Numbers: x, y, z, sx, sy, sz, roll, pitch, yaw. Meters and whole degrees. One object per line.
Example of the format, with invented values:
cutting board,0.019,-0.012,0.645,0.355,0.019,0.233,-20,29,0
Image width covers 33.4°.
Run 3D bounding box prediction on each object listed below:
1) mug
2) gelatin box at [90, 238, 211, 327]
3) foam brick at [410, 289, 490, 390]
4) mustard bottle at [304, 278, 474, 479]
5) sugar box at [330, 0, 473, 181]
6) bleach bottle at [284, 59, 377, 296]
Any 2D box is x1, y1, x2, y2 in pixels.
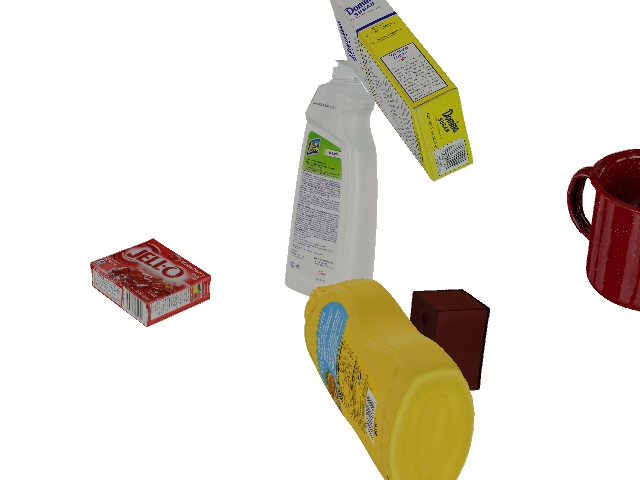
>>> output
mug,0.216,-0.010,0.726,0.093,0.081,0.117,-26,40,-34
gelatin box,-0.156,0.036,0.978,0.073,0.030,0.089,-23,40,-39
foam brick,0.110,0.087,0.934,0.051,0.078,0.053,-2,18,-21
mustard bottle,0.033,0.080,0.710,0.058,0.096,0.192,-9,27,-19
sugar box,0.068,-0.141,0.915,0.048,0.176,0.093,-24,-40,-3
bleach bottle,0.022,-0.063,1.136,0.103,0.251,0.067,17,16,37
